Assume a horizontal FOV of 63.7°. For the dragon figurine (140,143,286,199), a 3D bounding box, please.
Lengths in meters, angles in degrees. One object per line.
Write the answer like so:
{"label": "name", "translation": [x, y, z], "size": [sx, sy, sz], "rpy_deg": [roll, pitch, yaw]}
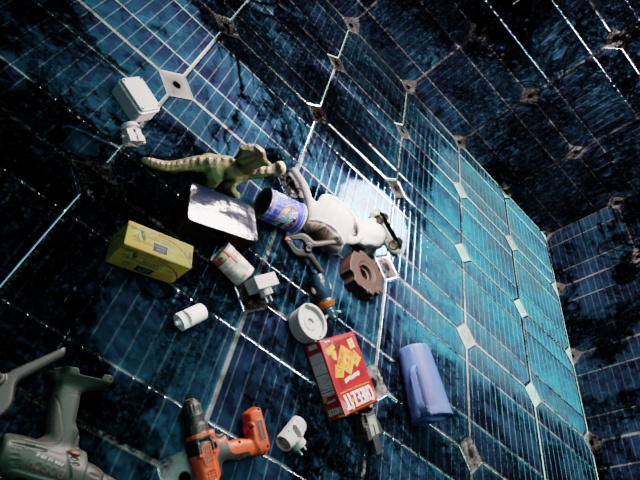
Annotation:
{"label": "dragon figurine", "translation": [-0.257, -0.218, 1.435], "size": [0.409, 0.240, 0.124], "rpy_deg": [7, 63, -49]}

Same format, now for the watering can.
{"label": "watering can", "translation": [0.005, -0.088, 1.754], "size": [0.346, 0.102, 0.229], "rpy_deg": [37, 41, -8]}

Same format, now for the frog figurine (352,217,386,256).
{"label": "frog figurine", "translation": [0.164, -0.035, 1.880], "size": [0.157, 0.122, 0.140], "rpy_deg": [54, 53, -23]}
